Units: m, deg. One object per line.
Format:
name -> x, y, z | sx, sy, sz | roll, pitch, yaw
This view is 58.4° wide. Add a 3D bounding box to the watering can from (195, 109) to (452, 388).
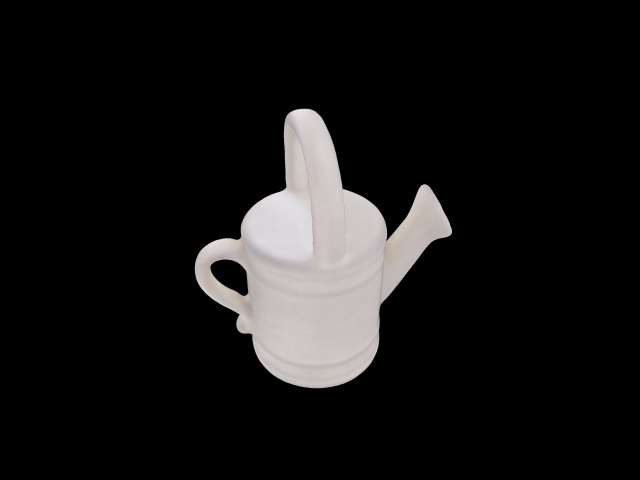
watering can -> 0.003, 0.000, 0.402 | 0.173, 0.194, 0.100 | -23, 43, -27
